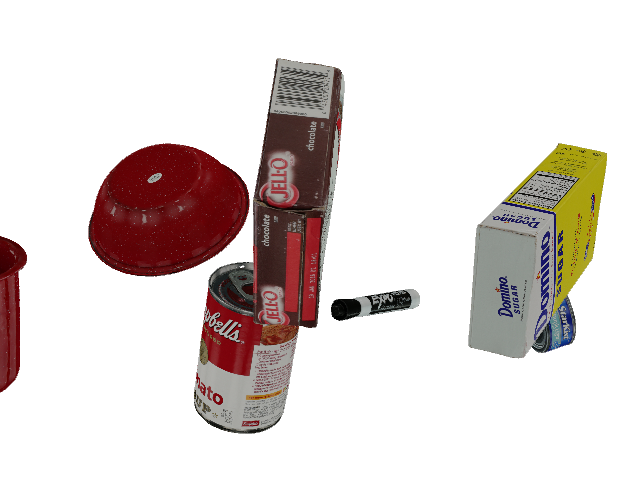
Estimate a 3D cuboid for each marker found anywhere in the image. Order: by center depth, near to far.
[{"bbox_3d":[0.049,0.057,0.955,0.020,0.020,0.120,0,3,38],"label":"marker"}]

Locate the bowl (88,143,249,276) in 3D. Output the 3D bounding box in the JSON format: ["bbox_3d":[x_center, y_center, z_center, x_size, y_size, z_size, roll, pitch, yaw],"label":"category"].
[{"bbox_3d":[-0.152,-0.042,1.021,0.162,0.162,0.055,0,-43,13],"label":"bowl"}]

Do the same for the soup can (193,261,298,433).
[{"bbox_3d":[-0.051,0.075,0.750,0.068,0.102,0.068,8,28,-5],"label":"soup can"}]

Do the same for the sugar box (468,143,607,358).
[{"bbox_3d":[0.157,0.003,0.753,0.048,0.093,0.176,12,28,23],"label":"sugar box"}]

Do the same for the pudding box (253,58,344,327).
[{"bbox_3d":[-0.012,-0.025,0.556,0.039,0.113,0.090,7,-43,2],"label":"pudding box"}]

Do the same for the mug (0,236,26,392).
[{"bbox_3d":[-0.233,0.050,0.639,0.093,0.081,0.117,20,26,35],"label":"mug"}]

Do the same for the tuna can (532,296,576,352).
[{"bbox_3d":[0.240,0.078,1.158,0.033,0.086,0.086,-18,4,-12],"label":"tuna can"}]
